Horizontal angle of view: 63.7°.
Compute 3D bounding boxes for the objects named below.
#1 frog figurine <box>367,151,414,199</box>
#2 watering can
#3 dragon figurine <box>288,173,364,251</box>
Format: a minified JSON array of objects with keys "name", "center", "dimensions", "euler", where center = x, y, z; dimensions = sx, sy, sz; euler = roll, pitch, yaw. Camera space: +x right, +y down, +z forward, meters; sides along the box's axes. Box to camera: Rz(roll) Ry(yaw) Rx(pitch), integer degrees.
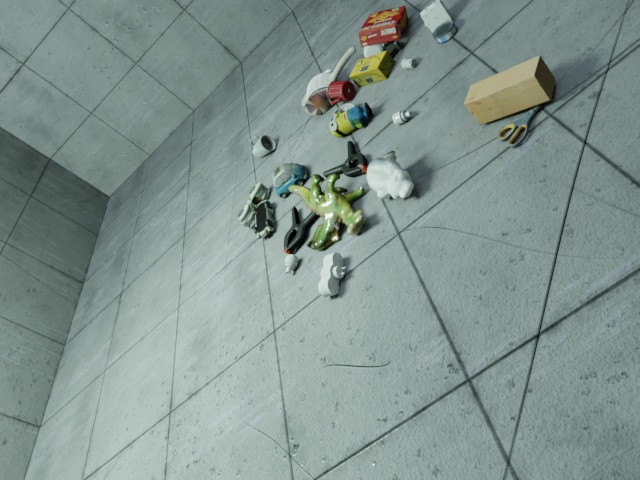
[{"name":"frog figurine","center":[0.208,-0.173,1.534],"dimensions":[0.163,0.123,0.134],"euler":[-107,28,-43]},{"name":"watering can","center":[0.030,-0.677,2.238],"dimensions":[0.342,0.103,0.230],"euler":[-38,33,34]},{"name":"dragon figurine","center":[0.005,-0.086,1.699],"dimensions":[0.409,0.121,0.246],"euler":[-1,66,47]}]
